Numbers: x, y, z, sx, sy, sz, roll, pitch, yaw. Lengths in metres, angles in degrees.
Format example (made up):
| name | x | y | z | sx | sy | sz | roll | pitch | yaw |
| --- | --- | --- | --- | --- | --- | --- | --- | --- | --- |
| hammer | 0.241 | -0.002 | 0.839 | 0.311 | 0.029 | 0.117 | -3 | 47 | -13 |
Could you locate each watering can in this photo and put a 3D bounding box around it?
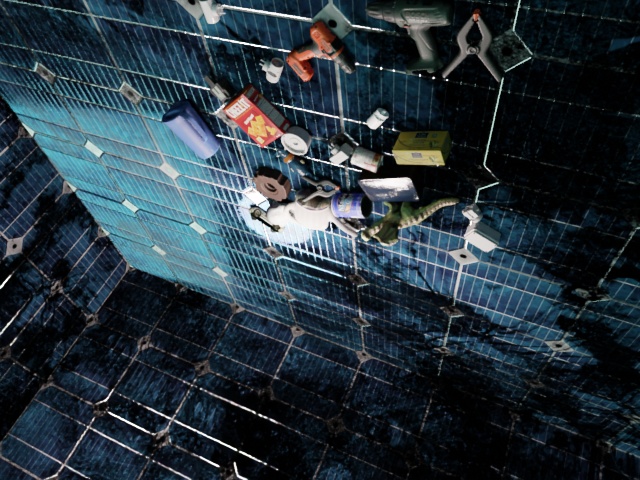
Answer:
| name | x | y | z | sx | sy | sz | roll | pitch | yaw |
| --- | --- | --- | --- | --- | --- | --- | --- | --- | --- |
| watering can | 0.007 | -0.113 | 2.254 | 0.348 | 0.106 | 0.219 | 13 | 145 | 5 |

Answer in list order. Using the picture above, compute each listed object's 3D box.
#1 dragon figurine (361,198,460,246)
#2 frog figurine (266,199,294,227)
| name | x | y | z | sx | sy | sz | roll | pitch | yaw |
| --- | --- | --- | --- | --- | --- | --- | --- | --- | --- |
| dragon figurine | 0.312 | -0.059 | 1.945 | 0.408 | 0.247 | 0.120 | -9 | 129 | 49 |
| frog figurine | -0.164 | -0.113 | 2.378 | 0.160 | 0.125 | 0.134 | 30 | 132 | 19 |
